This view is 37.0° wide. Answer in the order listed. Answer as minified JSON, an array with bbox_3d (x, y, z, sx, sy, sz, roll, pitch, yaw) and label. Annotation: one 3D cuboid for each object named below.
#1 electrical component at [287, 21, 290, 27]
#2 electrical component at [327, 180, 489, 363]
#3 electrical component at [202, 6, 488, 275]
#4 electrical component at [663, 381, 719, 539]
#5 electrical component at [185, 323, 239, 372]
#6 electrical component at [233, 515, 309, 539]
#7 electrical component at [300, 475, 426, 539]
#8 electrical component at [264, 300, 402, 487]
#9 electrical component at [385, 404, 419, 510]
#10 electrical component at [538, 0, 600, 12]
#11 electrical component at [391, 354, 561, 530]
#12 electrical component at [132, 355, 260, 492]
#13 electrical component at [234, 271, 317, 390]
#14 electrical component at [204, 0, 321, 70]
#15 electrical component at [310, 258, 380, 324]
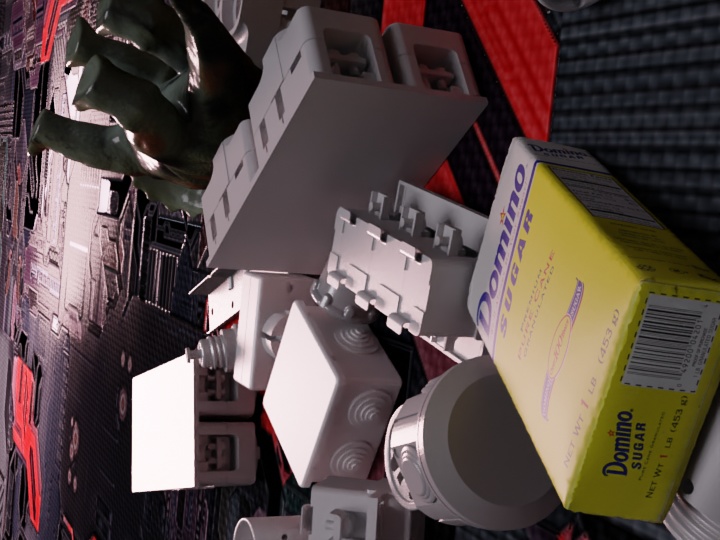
[{"bbox_3d":[-0.026,-0.124,0.742,0.065,0.047,0.076,49,130,55],"label":"electrical component"},{"bbox_3d":[0.032,0.000,0.590,0.121,0.063,0.078,33,117,61],"label":"electrical component"},{"bbox_3d":[-0.019,-0.072,0.656,0.186,0.105,0.060,-52,42,49],"label":"electrical component"},{"bbox_3d":[0.137,0.073,0.391,0.043,0.043,0.081,56,135,51],"label":"electrical component"},{"bbox_3d":[-0.095,0.061,0.833,0.040,0.078,0.040,174,90,-75],"label":"electrical component"},{"bbox_3d":[-0.041,0.198,0.698,0.043,0.077,0.079,19,103,63],"label":"electrical component"},{"bbox_3d":[0.000,0.182,0.618,0.079,0.063,0.121,4,-91,-75],"label":"electrical component"},{"bbox_3d":[-0.019,0.080,0.700,0.099,0.048,0.099,57,136,50],"label":"electrical component"},{"bbox_3d":[0.046,0.097,0.567,0.055,0.047,0.055,-14,74,63],"label":"electrical component"},{"bbox_3d":[0.093,-0.153,0.498,0.055,0.055,0.047,-63,38,39],"label":"electrical component"},{"bbox_3d":[0.058,0.083,0.511,0.051,0.080,0.080,145,124,-64],"label":"electrical component"},{"bbox_3d":[-0.144,0.136,0.934,0.186,0.060,0.105,-24,65,61],"label":"electrical component"},{"bbox_3d":[-0.054,0.047,0.777,0.076,0.047,0.083,15,100,63],"label":"electrical component"},{"bbox_3d":[-0.089,-0.218,0.866,0.150,0.062,0.089,41,123,58],"label":"electrical component"},{"bbox_3d":[0.000,0.000,0.680,0.062,0.048,0.048,-65,33,24],"label":"electrical component"}]
